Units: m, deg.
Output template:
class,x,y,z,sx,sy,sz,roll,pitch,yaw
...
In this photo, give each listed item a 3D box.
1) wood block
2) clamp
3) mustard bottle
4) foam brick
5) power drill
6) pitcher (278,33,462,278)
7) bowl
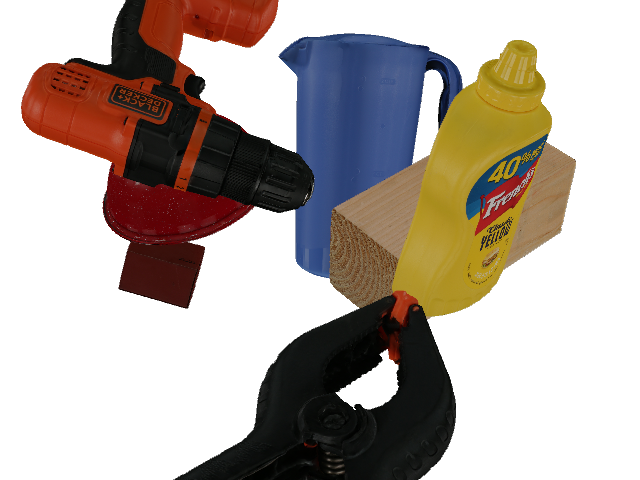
class,x,y,z,sx,sy,sz,roll,pitch,yaw
wood block,0.114,-0.016,0.927,0.205,0.090,0.091,-30,50,-29
clamp,0.011,0.087,0.405,0.120,0.039,0.171,27,50,20
mustard bottle,0.104,-0.043,0.689,0.096,0.192,0.058,-27,53,-36
foam brick,-0.168,0.029,1.128,0.078,0.051,0.053,17,29,-4
power drill,-0.080,-0.109,0.700,0.184,0.187,0.057,20,-44,-8
pitcher,0.045,-0.087,1.090,0.149,0.243,0.144,12,15,32
bowl,-0.125,-0.068,0.946,0.162,0.055,0.162,-10,40,8
